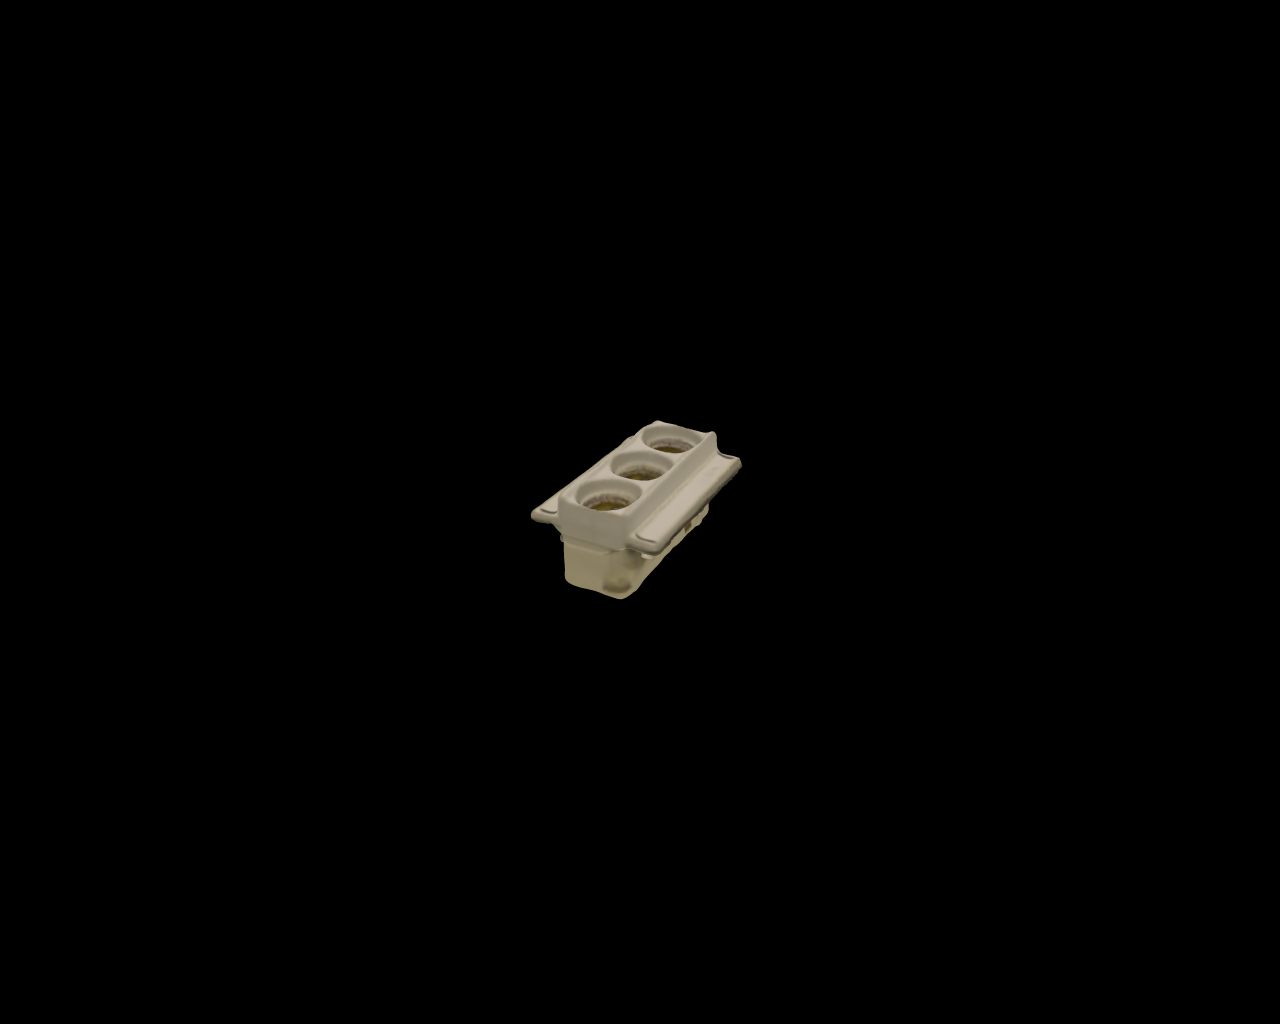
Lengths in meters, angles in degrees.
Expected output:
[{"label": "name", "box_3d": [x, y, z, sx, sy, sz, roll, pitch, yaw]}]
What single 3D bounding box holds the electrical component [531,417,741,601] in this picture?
[{"label": "electrical component", "box_3d": [0.001, -0.003, 0.650, 0.079, 0.063, 0.121, 14, 32, 24]}]
